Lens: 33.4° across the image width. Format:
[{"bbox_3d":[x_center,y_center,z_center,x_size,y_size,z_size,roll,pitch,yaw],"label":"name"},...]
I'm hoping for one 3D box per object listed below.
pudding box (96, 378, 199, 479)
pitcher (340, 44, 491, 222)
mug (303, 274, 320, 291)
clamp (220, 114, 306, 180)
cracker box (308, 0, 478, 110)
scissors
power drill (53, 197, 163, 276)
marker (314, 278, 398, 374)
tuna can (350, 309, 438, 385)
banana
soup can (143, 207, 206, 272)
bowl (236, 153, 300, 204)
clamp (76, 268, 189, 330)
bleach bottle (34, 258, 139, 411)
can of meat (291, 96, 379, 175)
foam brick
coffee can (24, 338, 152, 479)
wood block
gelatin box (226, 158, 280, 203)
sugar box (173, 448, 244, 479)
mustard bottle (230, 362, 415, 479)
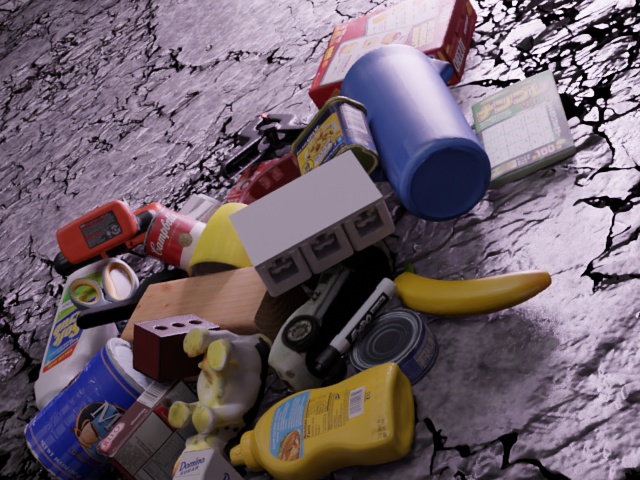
[{"bbox_3d":[-0.167,0.208,1.129,0.113,0.090,0.039,-48,35,-20],"label":"pudding box"},{"bbox_3d":[0.104,-0.120,1.265,0.243,0.144,0.149,-111,39,-55],"label":"pitcher"},{"bbox_3d":[-0.008,0.002,1.225,0.093,0.117,0.082,-34,35,-14],"label":"mug"},{"bbox_3d":[-0.058,-0.147,1.514,0.164,0.036,0.210,-17,20,5],"label":"clamp"},{"bbox_3d":[0.104,-0.261,1.500,0.214,0.072,0.164,-13,39,32],"label":"cracker box"},{"bbox_3d":[-0.270,0.106,1.360,0.096,0.016,0.202,-7,47,-8],"label":"scissors"},{"bbox_3d":[-0.308,-0.001,1.493,0.184,0.057,0.187,-29,-1,0],"label":"power drill"},{"bbox_3d":[0.036,0.088,1.087,0.121,0.020,0.020,-48,33,-17],"label":"marker"},{"bbox_3d":[0.073,0.111,1.074,0.086,0.033,0.086,-26,33,18],"label":"tuna can"},{"bbox_3d":[0.140,0.049,1.086,0.198,0.037,0.069,5,52,47],"label":"banana"},{"bbox_3d":[-0.166,0.007,1.366,0.102,0.068,0.068,21,53,9],"label":"soup can"},{"bbox_3d":[-0.031,-0.046,1.363,0.162,0.055,0.162,-26,33,18],"label":"bowl"},{"bbox_3d":[-0.221,0.083,1.350,0.120,0.039,0.171,24,41,15],"label":"clamp"},{"bbox_3d":[-0.310,0.138,1.391,0.103,0.068,0.250,-21,37,22],"label":"bleach bottle"},{"bbox_3d":[0.018,-0.098,1.220,0.102,0.057,0.084,-48,38,32],"label":"can of meat"},{"bbox_3d":[-0.150,0.113,1.121,0.078,0.051,0.053,-7,17,-42],"label":"foam brick"},{"bbox_3d":[-0.244,0.194,1.189,0.140,0.102,0.103,-45,31,5],"label":"coffee can"},{"bbox_3d":[-0.115,0.099,1.222,0.207,0.090,0.090,-11,40,36],"label":"wood block"},{"bbox_3d":[-0.077,-0.077,1.473,0.089,0.030,0.073,-7,42,40],"label":"gelatin box"},{"bbox_3d":[-0.114,0.288,0.968,0.048,0.093,0.176,-16,36,30],"label":"sugar box"},{"bbox_3d":[-0.004,0.186,1.027,0.192,0.058,0.096,-21,39,24],"label":"mustard bottle"}]
